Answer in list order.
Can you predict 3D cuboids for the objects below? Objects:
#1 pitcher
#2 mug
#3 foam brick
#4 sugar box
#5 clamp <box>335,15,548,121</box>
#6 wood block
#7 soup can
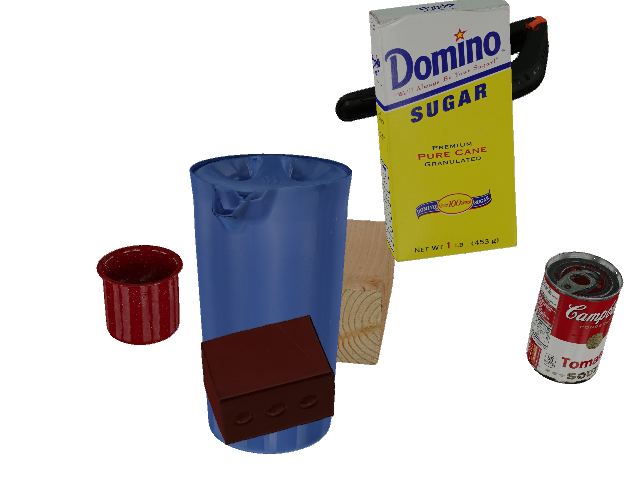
[{"bbox_3d":[-0.038,0.048,0.915,0.149,0.243,0.145,-5,18,-21],"label":"pitcher"},{"bbox_3d":[-0.206,0.058,1.187,0.117,0.081,0.093,26,36,38],"label":"mug"},{"bbox_3d":[-0.035,0.092,0.704,0.078,0.051,0.053,-14,-39,-11],"label":"foam brick"},{"bbox_3d":[0.088,-0.078,0.756,0.093,0.176,0.048,-8,22,-4],"label":"sugar box"},{"bbox_3d":[0.140,-0.135,0.954,0.209,0.036,0.165,-33,45,-20],"label":"clamp"},{"bbox_3d":[0.034,0.053,1.231,0.091,0.090,0.206,4,23,7],"label":"wood block"},{"bbox_3d":[0.227,0.071,0.964,0.068,0.102,0.068,3,35,-2],"label":"soup can"}]
